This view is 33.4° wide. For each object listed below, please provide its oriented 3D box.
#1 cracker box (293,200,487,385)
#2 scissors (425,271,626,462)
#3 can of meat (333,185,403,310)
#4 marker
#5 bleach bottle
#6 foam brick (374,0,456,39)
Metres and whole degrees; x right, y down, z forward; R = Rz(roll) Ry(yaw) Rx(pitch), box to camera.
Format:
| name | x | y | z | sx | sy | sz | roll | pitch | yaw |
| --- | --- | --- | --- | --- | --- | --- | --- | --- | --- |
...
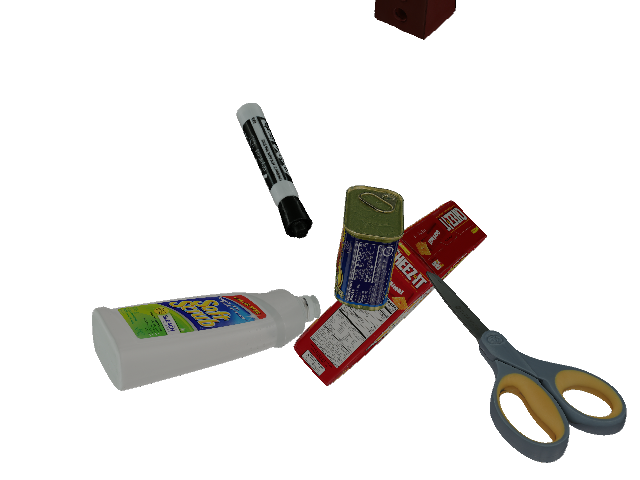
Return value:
| name | x | y | z | sx | sy | sz | roll | pitch | yaw |
| --- | --- | --- | --- | --- | --- | --- | --- | --- | --- |
| cracker box | 0.081 | 0.060 | 1.270 | 0.214 | 0.072 | 0.164 | -48 | -9 | 32 |
| scissors | 0.140 | 0.076 | 0.731 | 0.096 | 0.016 | 0.202 | -1 | 32 | -8 |
| can of meat | 0.045 | 0.007 | 1.033 | 0.057 | 0.084 | 0.102 | 9 | 29 | -1 |
| marker | -0.032 | -0.049 | 0.737 | 0.020 | 0.121 | 0.020 | -15 | -37 | -12 |
| bleach bottle | -0.121 | 0.096 | 1.201 | 0.250 | 0.068 | 0.103 | -12 | 33 | -25 |
| foam brick | 0.080 | -0.216 | 0.880 | 0.053 | 0.078 | 0.051 | 29 | 57 | 23 |
